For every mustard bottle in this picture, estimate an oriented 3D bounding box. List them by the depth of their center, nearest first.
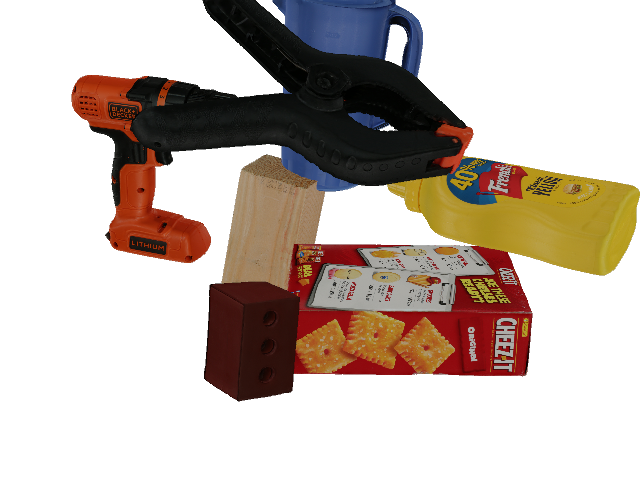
[{"bbox_3d":[0.141,-0.027,0.829,0.192,0.058,0.096,14,34,26],"label":"mustard bottle"}]

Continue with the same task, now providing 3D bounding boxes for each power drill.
[{"bbox_3d":[-0.154,-0.073,1.069,0.185,0.188,0.057,11,30,20],"label":"power drill"}]

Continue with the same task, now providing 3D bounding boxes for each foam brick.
[{"bbox_3d":[-0.053,0.075,0.813,0.052,0.078,0.051,-4,15,-35],"label":"foam brick"}]

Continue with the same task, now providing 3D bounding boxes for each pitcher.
[{"bbox_3d":[0.024,-0.186,1.308,0.144,0.243,0.149,-9,28,-27],"label":"pitcher"}]

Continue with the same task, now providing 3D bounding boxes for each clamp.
[{"bbox_3d":[-0.010,-0.067,0.556,0.171,0.120,0.039,24,-29,8],"label":"clamp"}]

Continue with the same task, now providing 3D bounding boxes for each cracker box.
[{"bbox_3d":[0.076,0.063,0.992,0.213,0.072,0.164,1,21,1],"label":"cracker box"}]

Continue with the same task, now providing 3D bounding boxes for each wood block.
[{"bbox_3d":[-0.063,0.007,1.357,0.090,0.206,0.090,17,22,13],"label":"wood block"}]
